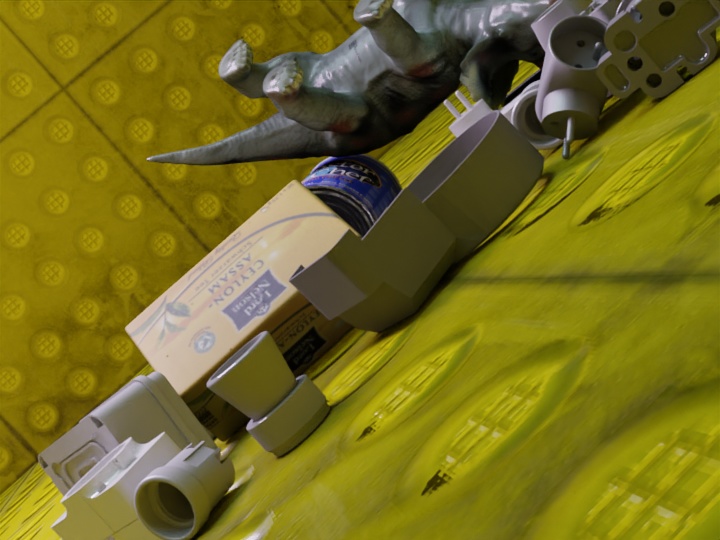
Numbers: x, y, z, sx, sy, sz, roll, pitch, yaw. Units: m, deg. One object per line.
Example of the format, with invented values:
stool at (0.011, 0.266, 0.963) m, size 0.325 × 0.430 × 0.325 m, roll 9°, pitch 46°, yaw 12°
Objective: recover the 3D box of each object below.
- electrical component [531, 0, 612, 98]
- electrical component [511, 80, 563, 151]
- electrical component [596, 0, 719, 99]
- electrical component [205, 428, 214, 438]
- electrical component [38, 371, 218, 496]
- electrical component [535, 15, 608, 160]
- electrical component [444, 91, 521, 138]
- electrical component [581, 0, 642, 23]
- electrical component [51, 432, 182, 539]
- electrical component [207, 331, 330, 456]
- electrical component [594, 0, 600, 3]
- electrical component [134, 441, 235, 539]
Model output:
electrical component at (0.161, -0.158, 0.785) m, size 0.044 × 0.077 × 0.079 m, roll -36°, pitch 9°, yaw 37°
electrical component at (0.136, -0.115, 0.789) m, size 0.045 × 0.045 × 0.055 m, roll -39°, pitch 6°, yaw 21°
electrical component at (0.181, -0.142, 0.644) m, size 0.078 × 0.058 × 0.057 m, roll -38°, pitch 10°, yaw 29°
electrical component at (-0.142, 0.121, 0.834) m, size 0.055 × 0.047 × 0.055 m, roll -41°, pitch 6°, yaw 5°
electrical component at (-0.156, 0.125, 0.724) m, size 0.057 × 0.078 × 0.113 m, roll -38°, pitch 2°, yaw -43°
electrical component at (0.139, -0.112, 0.705) m, size 0.077 × 0.043 × 0.079 m, roll 85°, pitch -166°, yaw -66°
electrical component at (0.099, -0.116, 0.892) m, size 0.052 × 0.073 × 0.138 m, roll -45°, pitch 7°, yaw -30°
electrical component at (0.181, -0.158, 0.725) m, size 0.042 × 0.063 × 0.081 m, roll -42°, pitch 6°, yaw -16°
electrical component at (-0.137, 0.138, 0.635) m, size 0.089 × 0.055 × 0.050 m, roll -36°, pitch 8°, yaw 42°
electrical component at (-0.049, 0.068, 0.588) m, size 0.045 × 0.055 × 0.045 m, roll -41°, pitch 6°, yaw 5°
electrical component at (0.222, -0.210, 0.875) m, size 0.058 × 0.057 × 0.078 m, roll -45°, pitch 7°, yaw -35°
electrical component at (-0.094, 0.119, 0.584) m, size 0.040 × 0.040 × 0.046 m, roll -38°, pitch 2°, yaw 29°
